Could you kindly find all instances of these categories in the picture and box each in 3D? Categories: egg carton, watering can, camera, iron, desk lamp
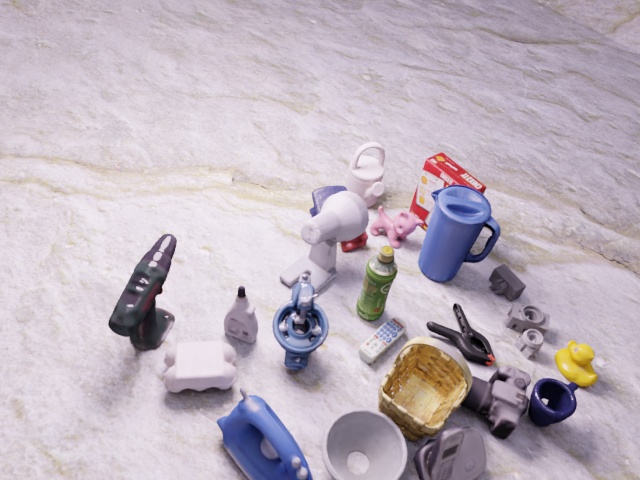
[{"bbox_3d":[-0.249,0.265,1.195,0.150,0.069,0.107,-2,48,-11],"label":"egg carton"},{"bbox_3d":[0.132,-0.184,1.586,0.101,0.194,0.172,-27,57,-29],"label":"watering can"},{"bbox_3d":[0.370,0.325,1.225,0.136,0.101,0.143,23,48,11],"label":"camera"},{"bbox_3d":[-0.081,0.389,1.062,0.119,0.141,0.257,-31,59,-31],"label":"iron"},{"bbox_3d":[0.013,0.005,1.379,0.117,0.213,0.204,34,52,21],"label":"desk lamp"}]

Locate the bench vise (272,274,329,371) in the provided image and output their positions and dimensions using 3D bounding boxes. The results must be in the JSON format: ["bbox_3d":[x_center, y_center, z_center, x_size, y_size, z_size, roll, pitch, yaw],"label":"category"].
[{"bbox_3d":[-0.049,0.145,1.236,0.122,0.220,0.207,-7,49,-15],"label":"bench vise"}]

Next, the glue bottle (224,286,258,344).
[{"bbox_3d":[-0.169,0.156,1.238,0.078,0.173,0.037,22,48,10],"label":"glue bottle"}]

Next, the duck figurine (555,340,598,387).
[{"bbox_3d":[0.601,0.279,1.318,0.078,0.086,0.104,-20,54,-25],"label":"duck figurine"}]

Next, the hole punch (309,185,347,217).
[{"bbox_3d":[0.035,-0.086,1.550,0.109,0.091,0.101,-11,51,-19],"label":"hole punch"}]

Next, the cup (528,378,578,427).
[{"bbox_3d":[0.495,0.351,1.228,0.118,0.095,0.091,-21,54,-26],"label":"cup"}]

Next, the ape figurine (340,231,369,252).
[{"bbox_3d":[0.091,-0.020,1.499,0.077,0.092,0.076,16,47,6],"label":"ape figurine"}]

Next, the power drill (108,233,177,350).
[{"bbox_3d":[-0.360,0.126,1.208,0.075,0.208,0.230,16,47,6],"label":"power drill"}]

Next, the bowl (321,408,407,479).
[{"bbox_3d":[0.081,0.417,1.109,0.167,0.075,0.167,5,47,-5],"label":"bowl"}]

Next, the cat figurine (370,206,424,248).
[{"bbox_3d":[0.205,-0.047,1.525,0.127,0.118,0.067,31,50,18],"label":"cat figurine"}]

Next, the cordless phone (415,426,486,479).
[{"bbox_3d":[0.261,0.397,1.083,0.148,0.185,0.094,-18,53,-24],"label":"cordless phone"}]
